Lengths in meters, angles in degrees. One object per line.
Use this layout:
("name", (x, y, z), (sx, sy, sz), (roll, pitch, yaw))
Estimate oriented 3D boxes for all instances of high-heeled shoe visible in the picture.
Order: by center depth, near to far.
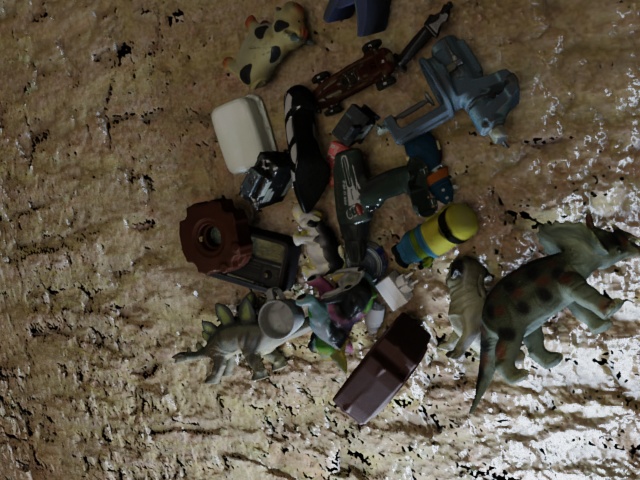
("high-heeled shoe", (-0.046, -0.189, 1.112), (0.145, 0.086, 0.248), (37, 124, 51))

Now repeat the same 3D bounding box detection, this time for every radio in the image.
("radio", (-0.163, 0.038, 1.237), (0.230, 0.073, 0.131), (14, 104, 25))

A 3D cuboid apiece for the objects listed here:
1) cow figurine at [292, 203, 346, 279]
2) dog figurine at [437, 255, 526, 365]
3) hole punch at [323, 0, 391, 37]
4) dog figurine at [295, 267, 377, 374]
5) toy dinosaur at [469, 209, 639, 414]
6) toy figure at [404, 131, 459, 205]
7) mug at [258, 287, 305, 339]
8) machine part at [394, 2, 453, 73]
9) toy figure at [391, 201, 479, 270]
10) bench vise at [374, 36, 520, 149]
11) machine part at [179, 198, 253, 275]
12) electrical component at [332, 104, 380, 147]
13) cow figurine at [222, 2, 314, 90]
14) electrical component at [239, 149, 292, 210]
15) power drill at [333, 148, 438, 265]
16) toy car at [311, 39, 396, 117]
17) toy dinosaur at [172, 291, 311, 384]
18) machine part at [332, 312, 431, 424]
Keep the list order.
("cow figurine", (-0.003, -0.004, 1.152), (0.098, 0.068, 0.167), (-9, 102, 22))
("dog figurine", (0.317, 0.135, 1.021), (0.172, 0.121, 0.190), (12, 92, -11))
("hole punch", (0.080, -0.432, 0.967), (0.092, 0.142, 0.115), (37, 130, 15))
("dog figurine", (0.048, 0.175, 1.131), (0.192, 0.108, 0.219), (-12, 118, 20))
("toy dinosaur", (0.361, 0.110, 0.914), (0.405, 0.131, 0.192), (-40, 54, 16))
("toy figure", (0.210, -0.139, 1.017), (0.064, 0.058, 0.154), (-23, 97, 35))
("mug", (-0.080, 0.153, 1.151), (0.081, 0.107, 0.109), (-29, 79, 15))
("machine part", (0.183, -0.363, 0.968), (0.039, 0.084, 0.139), (34, 133, -15))
("toy figure", (0.220, -0.003, 1.028), (0.180, 0.089, 0.082), (-31, 100, 27))
("bench vise", (0.215, -0.232, 0.942), (0.241, 0.129, 0.223), (-28, 82, 12))
("machine part", (-0.234, -0.007, 1.193), (0.180, 0.056, 0.179), (4, 100, 27))
("electrical component", (0.062, -0.219, 1.034), (0.048, 0.119, 0.074), (43, 120, 10))
("cow figurine", (-0.099, -0.392, 1.090), (0.127, 0.085, 0.195), (47, 116, 15))
("electrical component", (-0.109, -0.129, 1.135), (0.058, 0.134, 0.114), (38, 116, 16))
("power drill", (0.118, -0.069, 1.030), (0.207, 0.086, 0.231), (-5, 100, 47))
("toy car", (0.058, -0.306, 1.036), (0.202, 0.053, 0.089), (-16, 99, 41))
("toy dinosaur", (-0.155, 0.226, 1.271), (0.472, 0.105, 0.198), (-14, 92, 18))
("machine part", (0.127, 0.258, 1.079), (0.087, 0.201, 0.201), (38, 116, 11))
